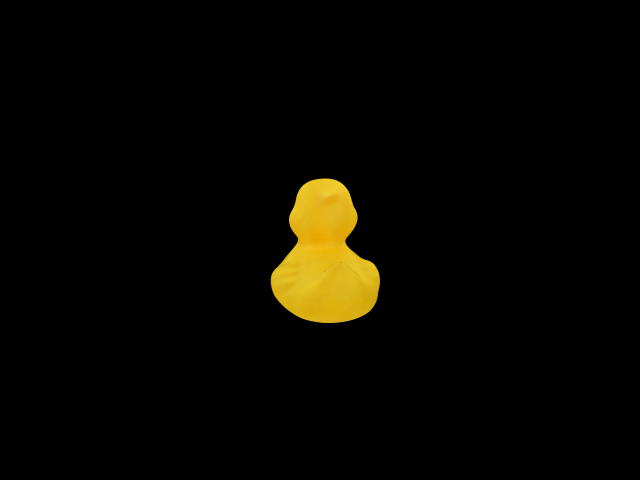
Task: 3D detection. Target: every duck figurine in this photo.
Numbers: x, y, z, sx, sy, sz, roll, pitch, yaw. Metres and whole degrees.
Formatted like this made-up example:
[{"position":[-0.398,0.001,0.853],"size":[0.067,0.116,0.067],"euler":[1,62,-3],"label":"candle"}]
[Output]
[{"position":[0.004,0.001,0.400],"size":[0.077,0.086,0.104],"euler":[-4,20,-10],"label":"duck figurine"}]
